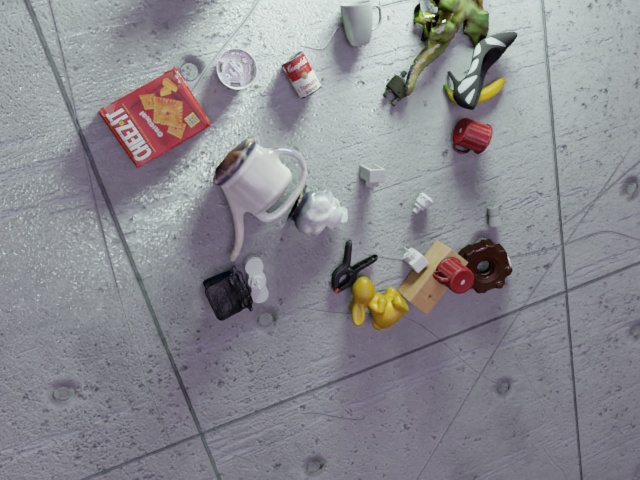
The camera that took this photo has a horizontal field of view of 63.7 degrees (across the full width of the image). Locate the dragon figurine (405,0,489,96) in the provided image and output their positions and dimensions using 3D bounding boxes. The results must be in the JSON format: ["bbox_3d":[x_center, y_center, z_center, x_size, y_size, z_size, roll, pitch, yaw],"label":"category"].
[{"bbox_3d":[0.374,-0.587,1.413,0.243,0.124,0.403,2,115,-26],"label":"dragon figurine"}]

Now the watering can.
[{"bbox_3d":[-0.190,-0.121,1.374,0.222,0.105,0.347,40,92,-22],"label":"watering can"}]

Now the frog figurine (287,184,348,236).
[{"bbox_3d":[0.004,-0.073,1.442,0.159,0.122,0.138,22,80,-10],"label":"frog figurine"}]
